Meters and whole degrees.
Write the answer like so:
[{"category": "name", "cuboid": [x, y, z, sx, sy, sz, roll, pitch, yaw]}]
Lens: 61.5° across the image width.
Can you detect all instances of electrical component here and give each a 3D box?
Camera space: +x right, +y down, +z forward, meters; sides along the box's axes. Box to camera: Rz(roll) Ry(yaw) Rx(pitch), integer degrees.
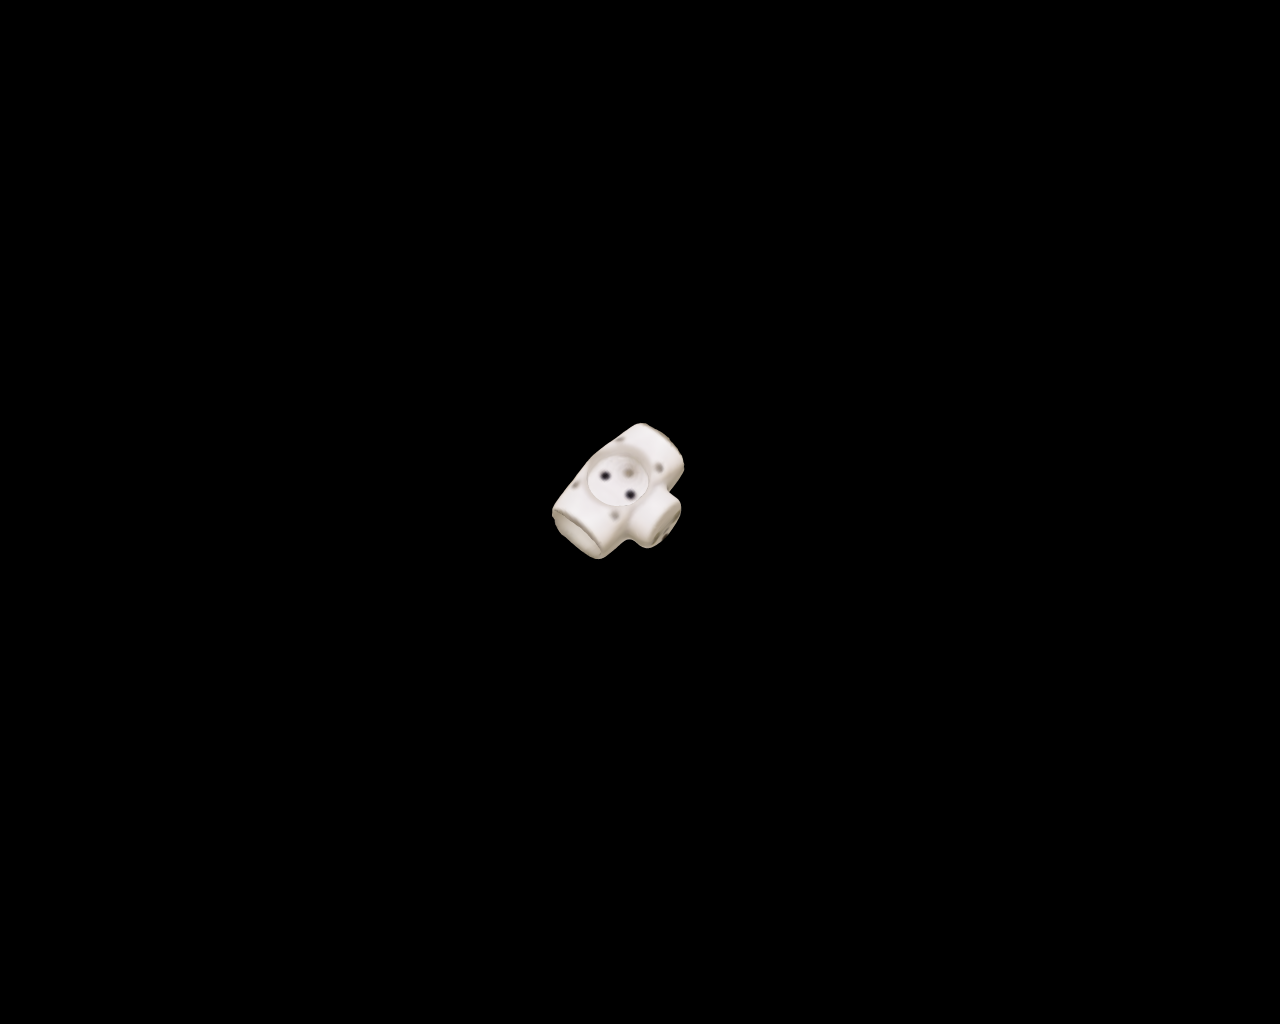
[{"category": "electrical component", "cuboid": [0.001, -0.003, 0.650, 0.079, 0.077, 0.044, 38, -19, 16]}]
